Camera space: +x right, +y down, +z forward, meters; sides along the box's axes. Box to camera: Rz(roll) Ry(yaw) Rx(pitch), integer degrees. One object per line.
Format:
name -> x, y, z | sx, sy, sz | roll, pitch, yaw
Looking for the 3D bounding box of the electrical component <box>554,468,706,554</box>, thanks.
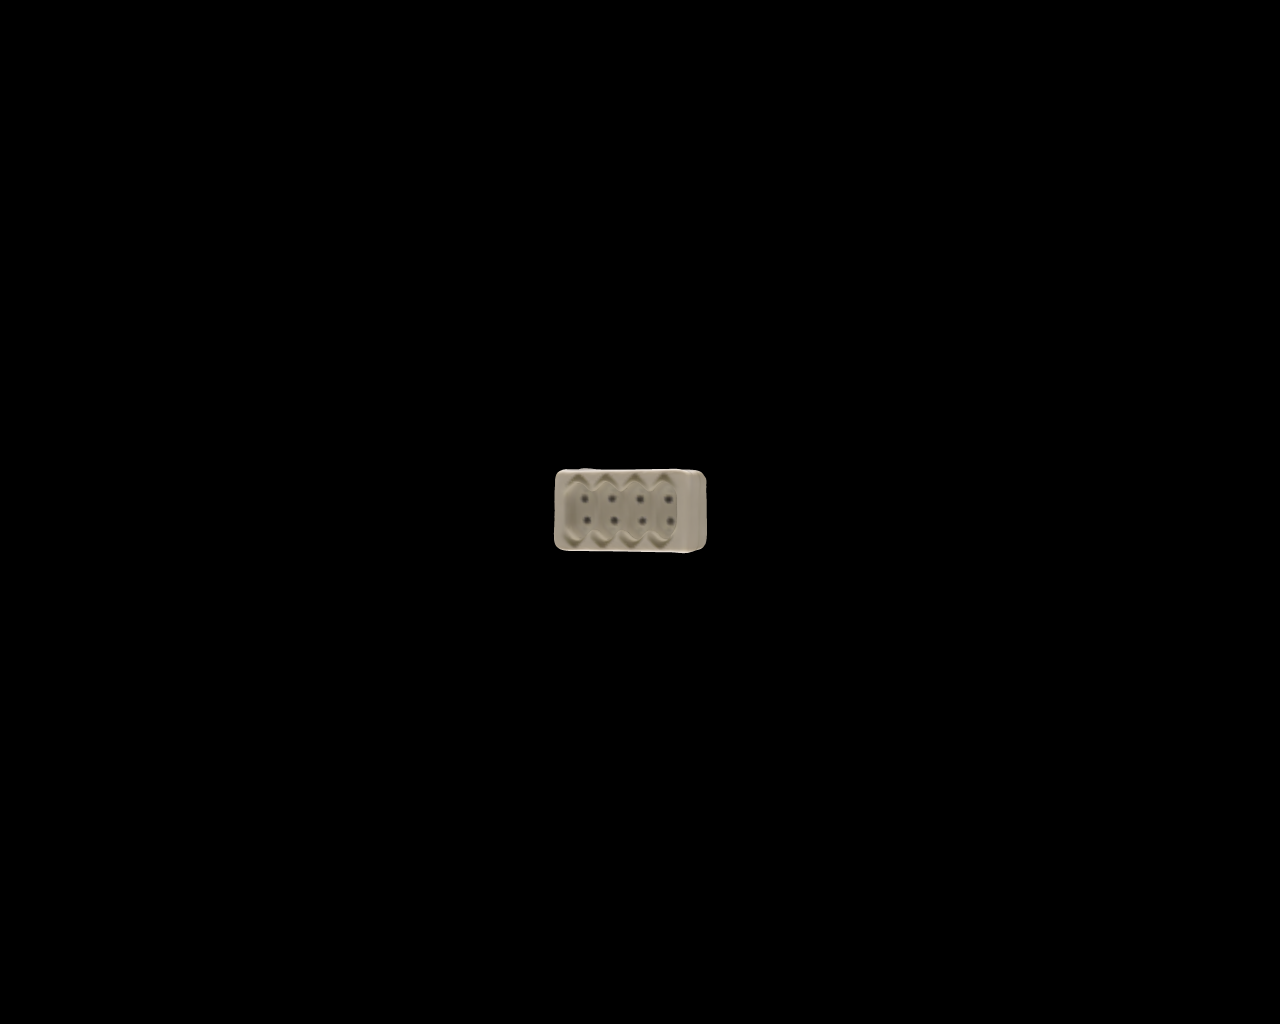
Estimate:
electrical component -> 0.001, -0.003, 0.650 | 0.083, 0.047, 0.076 | 1, 4, 20
